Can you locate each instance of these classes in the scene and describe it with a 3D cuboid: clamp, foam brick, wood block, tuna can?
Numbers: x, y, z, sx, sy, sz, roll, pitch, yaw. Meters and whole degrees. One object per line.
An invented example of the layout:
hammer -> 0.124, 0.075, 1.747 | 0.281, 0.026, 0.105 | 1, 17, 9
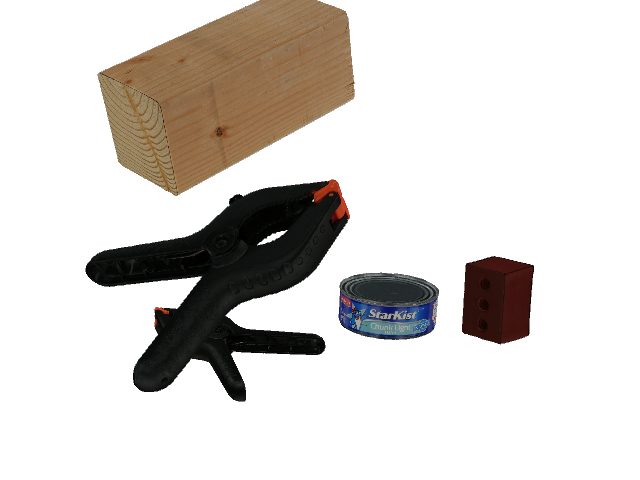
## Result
clamp -> -0.057, 0.021, 0.651 | 0.171, 0.120, 0.039 | -25, -40, 2
foam brick -> 0.183, 0.061, 1.103 | 0.051, 0.078, 0.053 | -14, 20, -43
wood block -> -0.076, -0.134, 0.929 | 0.205, 0.091, 0.090 | -32, 43, -31
tuna can -> 0.058, 0.056, 0.922 | 0.086, 0.034, 0.086 | 2, 15, -1
clamp -> -0.121, 0.125, 1.259 | 0.210, 0.036, 0.164 | 15, 23, 25

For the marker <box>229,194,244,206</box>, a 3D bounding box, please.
marker -> -0.081, 0.003, 1.083 | 0.020, 0.121, 0.020 | 1, 41, -1
